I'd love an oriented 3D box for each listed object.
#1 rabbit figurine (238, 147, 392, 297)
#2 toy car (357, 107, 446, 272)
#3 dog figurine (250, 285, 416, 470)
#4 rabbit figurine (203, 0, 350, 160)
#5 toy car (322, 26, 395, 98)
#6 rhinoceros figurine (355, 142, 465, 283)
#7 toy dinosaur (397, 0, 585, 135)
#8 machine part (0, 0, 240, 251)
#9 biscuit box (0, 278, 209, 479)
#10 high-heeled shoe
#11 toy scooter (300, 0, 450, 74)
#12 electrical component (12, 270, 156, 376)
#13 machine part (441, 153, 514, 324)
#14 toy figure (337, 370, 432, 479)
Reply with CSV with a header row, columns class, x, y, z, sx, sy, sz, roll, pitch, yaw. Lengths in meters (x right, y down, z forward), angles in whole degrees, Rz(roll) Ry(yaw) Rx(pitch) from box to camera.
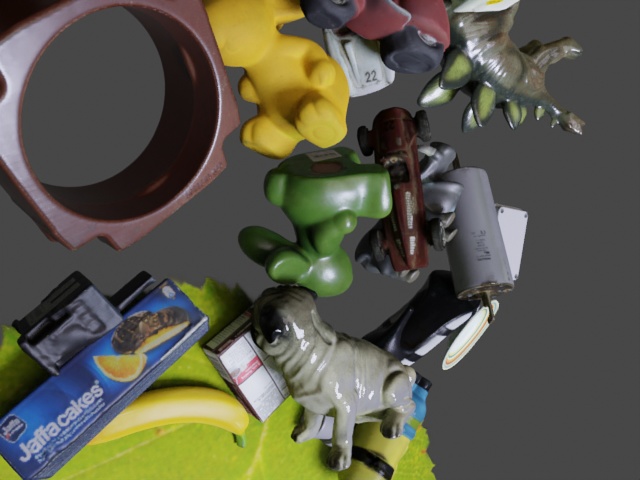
class,x,y,z,sx,sy,sz,roll,pitch,yaw
rabbit figurine,-0.001,-0.002,0.605,0.159,0.121,0.170,-18,121,-29
toy car,0.095,-0.065,0.640,0.053,0.089,0.202,35,49,-67
dog figurine,0.022,0.121,0.591,0.172,0.121,0.190,-26,108,-40
rabbit figurine,-0.046,-0.186,0.536,0.173,0.122,0.162,31,71,-38
toy car,0.030,-0.263,0.601,0.074,0.056,0.201,-17,113,8
rhinoceros figurine,0.120,-0.035,0.691,0.190,0.112,0.073,-57,153,2
toy dinosaur,0.201,-0.265,0.712,0.471,0.105,0.198,33,82,-22
machine part,-0.176,-0.109,0.442,0.201,0.087,0.200,-46,145,-26
biscuit box,-0.198,0.127,0.504,0.059,0.062,0.203,44,68,7
high-heeled shoe,0.140,0.127,0.757,0.248,0.086,0.145,-8,133,-49
toy scooter,0.064,-0.256,0.538,0.184,0.075,0.135,13,81,-35
electrical component,-0.212,0.060,0.489,0.119,0.075,0.047,-43,119,-18
machine part,0.205,-0.009,0.726,0.079,0.079,0.243,11,63,-35
toy figure,0.084,0.252,0.713,0.180,0.082,0.089,-56,157,-11
